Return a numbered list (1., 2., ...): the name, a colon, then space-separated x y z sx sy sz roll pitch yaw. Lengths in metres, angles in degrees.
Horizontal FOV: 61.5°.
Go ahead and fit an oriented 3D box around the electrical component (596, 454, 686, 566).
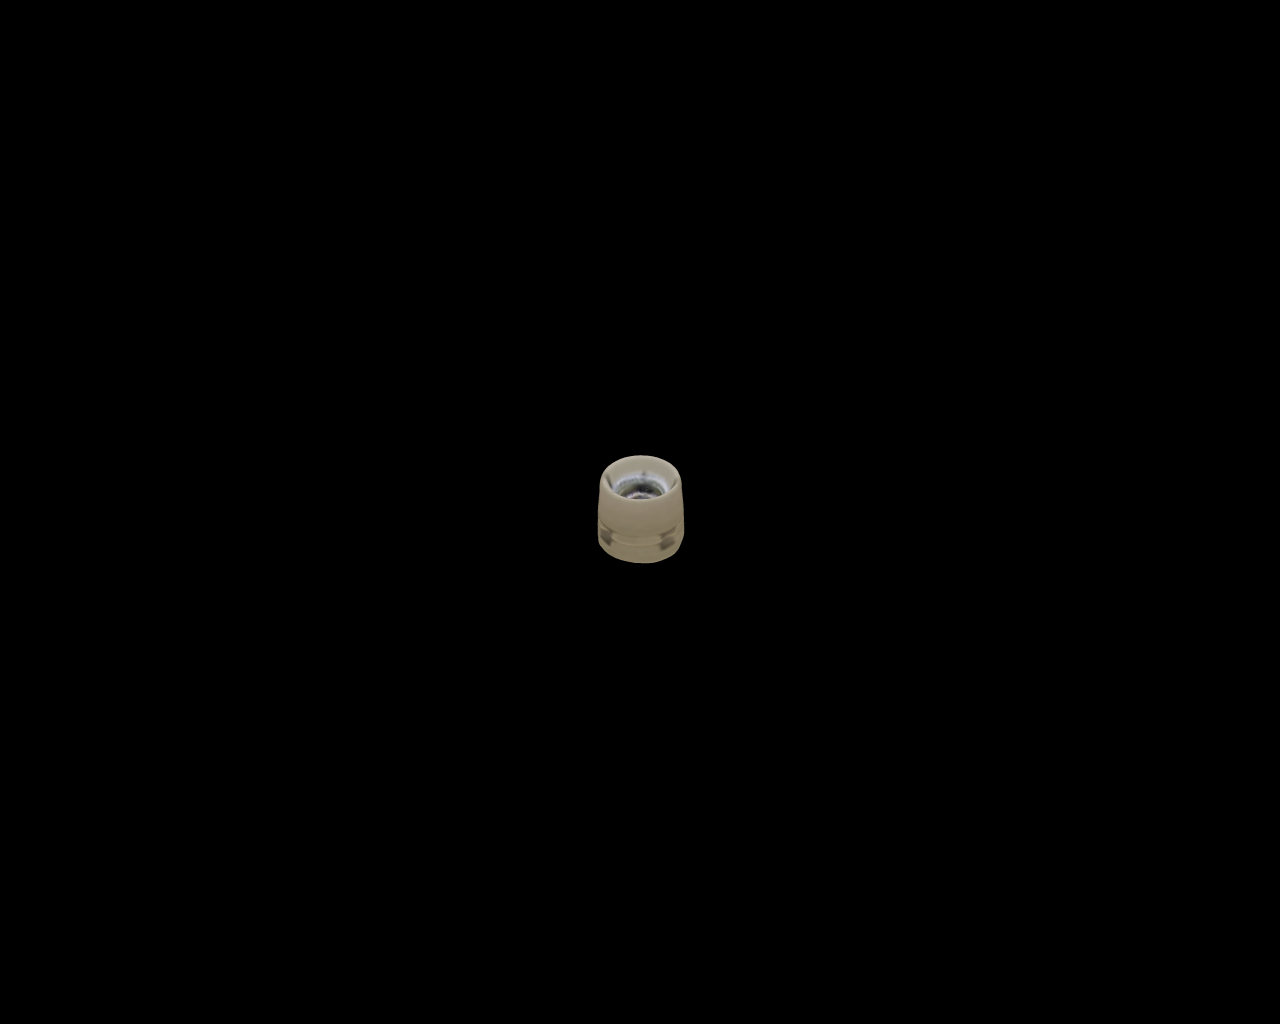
1. electrical component: 0.001 -0.003 0.650 0.055 0.047 0.055 0 38 0
